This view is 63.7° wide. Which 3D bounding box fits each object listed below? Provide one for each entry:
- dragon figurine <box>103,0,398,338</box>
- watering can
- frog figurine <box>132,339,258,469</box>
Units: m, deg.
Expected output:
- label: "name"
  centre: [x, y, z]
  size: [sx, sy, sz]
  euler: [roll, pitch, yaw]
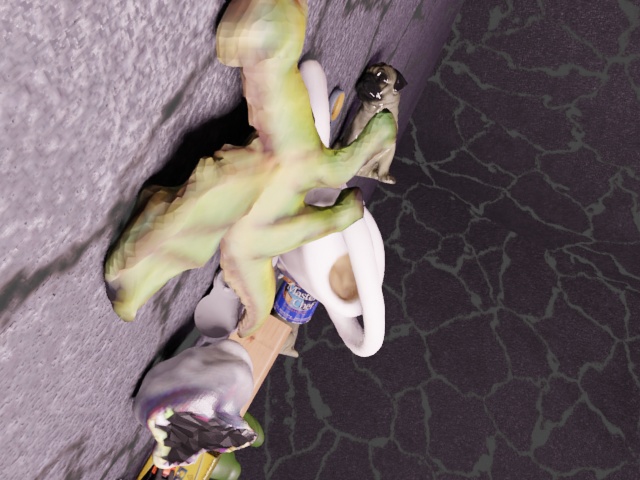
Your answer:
- label: "dragon figurine"
  centre: [-0.073, -0.015, 0.423]
  size: [0.123, 0.402, 0.245]
  euler: [36, 31, 23]
- label: "watering can"
  centre: [0.002, -0.031, 0.621]
  size: [0.104, 0.344, 0.226]
  euler: [-18, 15, -18]
- label: "frog figurine"
  centre: [-0.138, 0.157, 0.586]
  size: [0.136, 0.121, 0.163]
  euler: [-37, 27, 13]
